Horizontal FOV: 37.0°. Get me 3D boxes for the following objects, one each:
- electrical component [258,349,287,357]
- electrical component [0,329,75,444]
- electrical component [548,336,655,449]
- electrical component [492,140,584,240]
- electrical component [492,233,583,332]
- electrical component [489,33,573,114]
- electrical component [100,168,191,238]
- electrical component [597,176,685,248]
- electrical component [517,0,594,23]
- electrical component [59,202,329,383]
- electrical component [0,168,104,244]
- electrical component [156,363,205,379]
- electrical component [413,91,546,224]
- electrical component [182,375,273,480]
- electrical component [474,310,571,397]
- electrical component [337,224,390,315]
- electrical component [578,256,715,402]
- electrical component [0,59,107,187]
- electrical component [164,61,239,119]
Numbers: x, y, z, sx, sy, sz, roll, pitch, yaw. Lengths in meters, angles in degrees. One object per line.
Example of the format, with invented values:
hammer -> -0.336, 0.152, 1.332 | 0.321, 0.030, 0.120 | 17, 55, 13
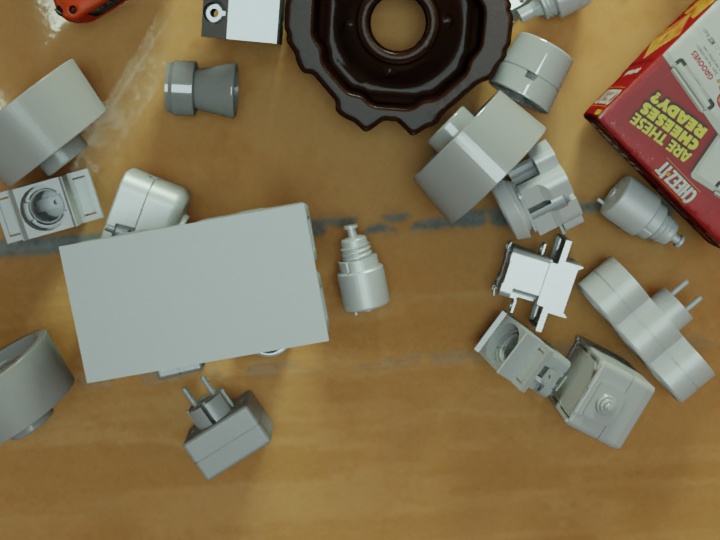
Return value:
electrical component -> -0.077, 0.053, 0.904 | 0.048, 0.062, 0.048 | 0, 100, -2
electrical component -> -0.287, 0.105, 0.888 | 0.108, 0.108, 0.060 | -31, 106, 4
electrical component -> 0.205, 0.106, 0.905 | 0.061, 0.096, 0.061 | 27, 99, -8
electrical component -> 0.144, -0.060, 0.891 | 0.057, 0.058, 0.078 | -27, 121, 6
electrical component -> 0.149, 0.007, 0.913 | 0.064, 0.042, 0.081 | 17, 99, -3
electrical component -> 0.140, -0.161, 0.876 | 0.055, 0.055, 0.047 | 29, 94, -6
electrical component -> -0.179, -0.029, 0.890 | 0.059, 0.053, 0.095 | 21, 99, -5
electrical component -> 0.240, -0.046, 0.906 | 0.078, 0.040, 0.040 | 35, 98, -7
electrical component -> 0.157, -0.220, 0.875 | 0.061, 0.035, 0.035 | -26, 100, 6
electrical component -> -0.124, 0.015, 0.836 | 0.186, 0.060, 0.105 | -10, 96, 1
electrical component -> -0.252, -0.054, 0.879 | 0.081, 0.064, 0.042 | -15, 102, 1
electrical component -> -0.175, 0.056, 0.909 | 0.077, 0.047, 0.065 | -13, 101, 1
electrical component -> 0.089, -0.096, 0.861 | 0.060, 0.108, 0.108 | 44, 96, -3
electrical component -> -0.123, 0.126, 0.924 | 0.066, 0.047, 0.076 | -32, 100, 4
electrical component -> 0.139, 0.073, 0.912 | 0.064, 0.081, 0.042 | 33, 98, -29
electrical component -> 0.000, 0.000, 0.908 | 0.040, 0.040, 0.078 | -12, 101, 1
electrical component -> 0.257, 0.040, 0.916 | 0.074, 0.052, 0.138 | -41, 99, 6
electrical component -> -0.250, -0.110, 0.849 | 0.108, 0.108, 0.060 | -37, 105, 5
electrical component -> -0.128, -0.147, 0.875 | 0.055, 0.045, 0.045 | 3, 100, -2
